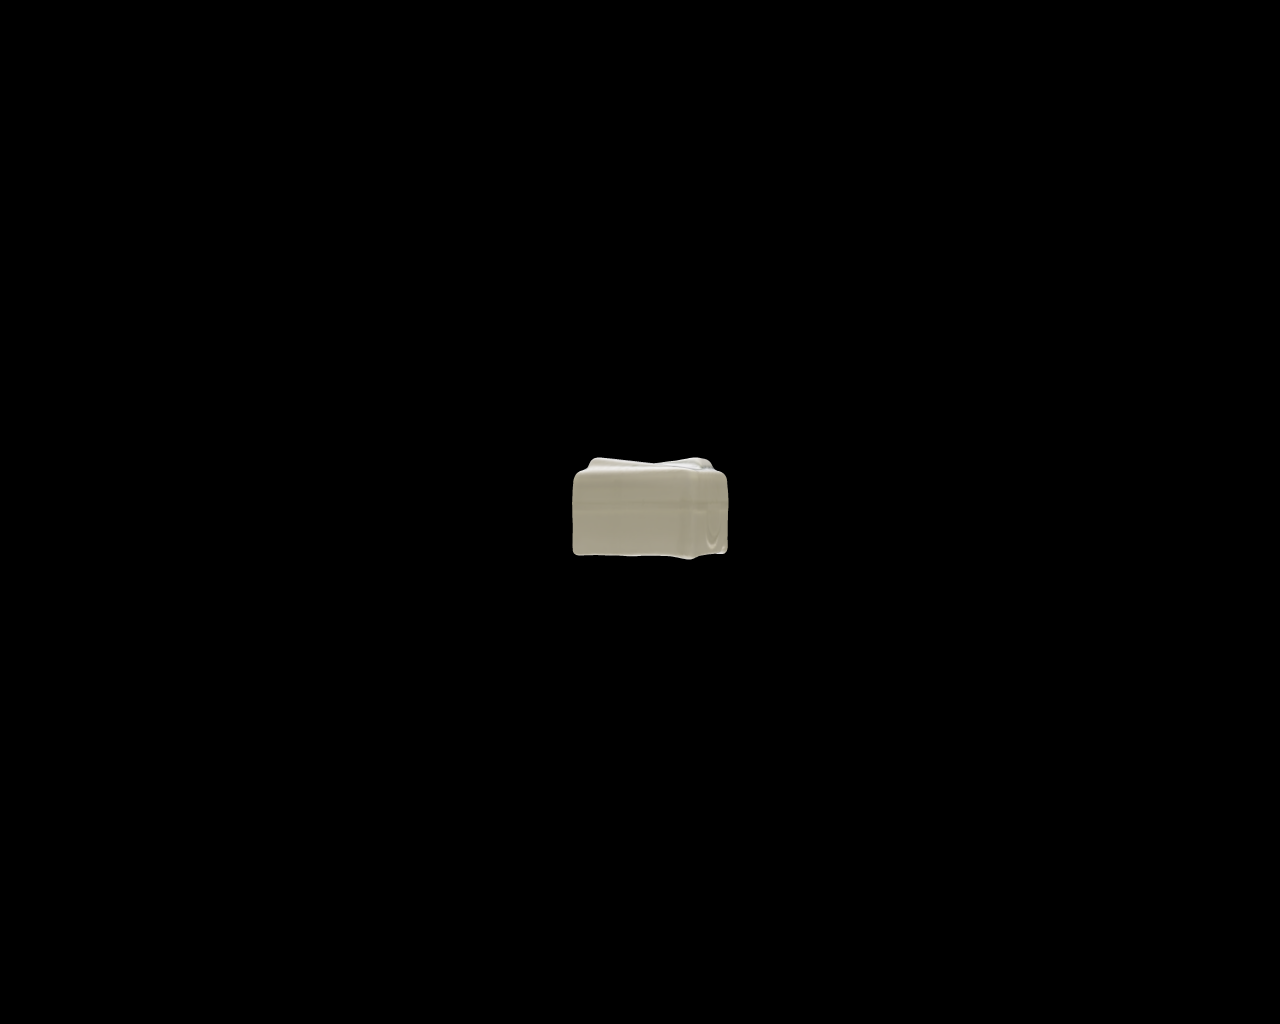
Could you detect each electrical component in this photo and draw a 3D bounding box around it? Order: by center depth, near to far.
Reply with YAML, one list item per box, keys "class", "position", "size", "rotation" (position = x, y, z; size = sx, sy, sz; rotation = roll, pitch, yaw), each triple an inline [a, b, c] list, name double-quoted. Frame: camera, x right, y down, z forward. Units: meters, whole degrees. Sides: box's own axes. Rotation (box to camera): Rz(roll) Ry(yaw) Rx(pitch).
- class: "electrical component"
  position: [0.001, -0.003, 0.650]
  size: [0.096, 0.061, 0.062]
  rotation: [0, 0, 25]
